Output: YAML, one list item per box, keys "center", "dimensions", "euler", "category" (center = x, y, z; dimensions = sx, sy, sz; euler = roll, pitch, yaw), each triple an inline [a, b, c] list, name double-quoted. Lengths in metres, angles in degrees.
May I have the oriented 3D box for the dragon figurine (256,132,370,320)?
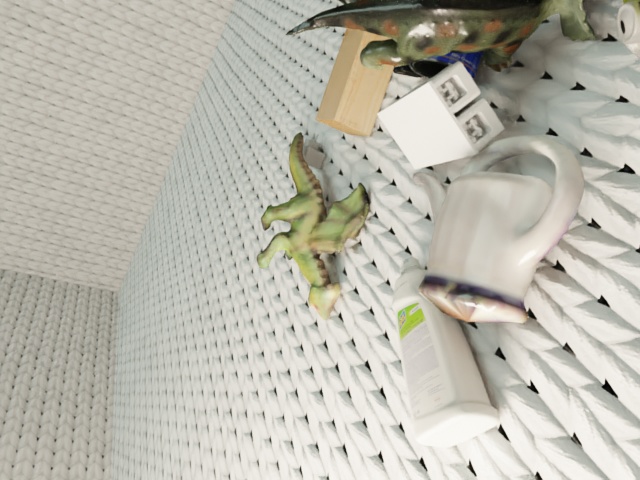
- center: [0.003, -0.051, 1.020]
  dimensions: [0.242, 0.415, 0.121]
  euler: [-6, -19, 39]
  category: "dragon figurine"

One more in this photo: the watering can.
- center: [0.186, -0.014, 0.652]
  dimensions: [0.103, 0.225, 0.347]
  euler: [20, -6, -16]
  category: "watering can"
